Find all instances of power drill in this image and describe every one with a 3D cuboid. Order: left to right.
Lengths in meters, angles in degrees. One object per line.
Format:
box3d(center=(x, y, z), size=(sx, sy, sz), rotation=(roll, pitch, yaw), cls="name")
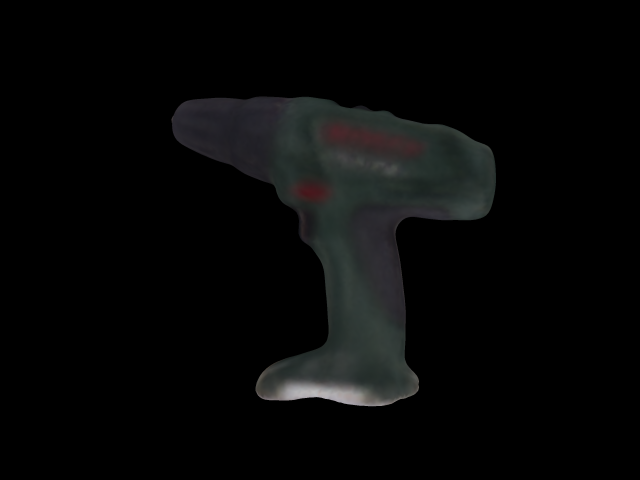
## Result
box3d(center=(0.004, 0.001, 0.400), size=(0.229, 0.208, 0.076), rotation=(0, 0, 9), cls="power drill")
